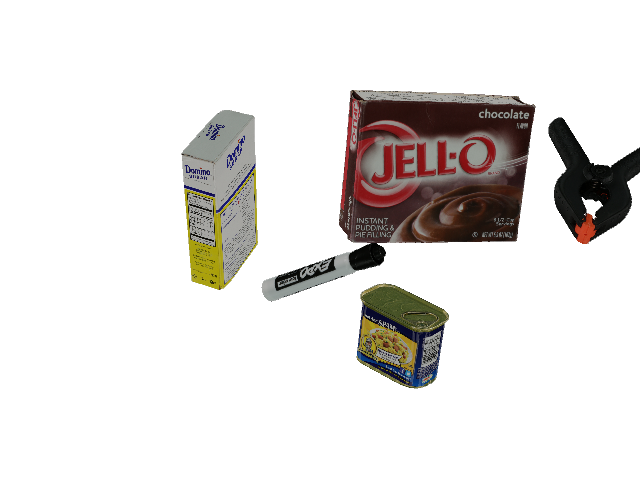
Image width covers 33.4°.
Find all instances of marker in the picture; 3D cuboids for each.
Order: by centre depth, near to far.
[{"bbox_3d":[0.002,0.026,0.864,0.121,0.020,0.020,-20,-12,36],"label":"marker"}]

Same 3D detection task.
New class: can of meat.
[{"bbox_3d":[0.090,0.109,1.209,0.102,0.084,0.057,26,33,36],"label":"can of meat"}]

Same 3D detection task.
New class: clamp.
[{"bbox_3d":[0.282,-0.068,1.128,0.120,0.039,0.171,17,46,20],"label":"clamp"}]

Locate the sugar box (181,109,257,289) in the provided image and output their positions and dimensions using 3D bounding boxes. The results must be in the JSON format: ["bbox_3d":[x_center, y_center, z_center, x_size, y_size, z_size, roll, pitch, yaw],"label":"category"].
[{"bbox_3d":[-0.105,-0.042,1.138,0.048,0.176,0.093,15,42,18],"label":"sugar box"}]

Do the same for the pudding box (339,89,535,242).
[{"bbox_3d":[0.071,-0.046,0.667,0.113,0.090,0.039,-1,21,-14],"label":"pudding box"}]
